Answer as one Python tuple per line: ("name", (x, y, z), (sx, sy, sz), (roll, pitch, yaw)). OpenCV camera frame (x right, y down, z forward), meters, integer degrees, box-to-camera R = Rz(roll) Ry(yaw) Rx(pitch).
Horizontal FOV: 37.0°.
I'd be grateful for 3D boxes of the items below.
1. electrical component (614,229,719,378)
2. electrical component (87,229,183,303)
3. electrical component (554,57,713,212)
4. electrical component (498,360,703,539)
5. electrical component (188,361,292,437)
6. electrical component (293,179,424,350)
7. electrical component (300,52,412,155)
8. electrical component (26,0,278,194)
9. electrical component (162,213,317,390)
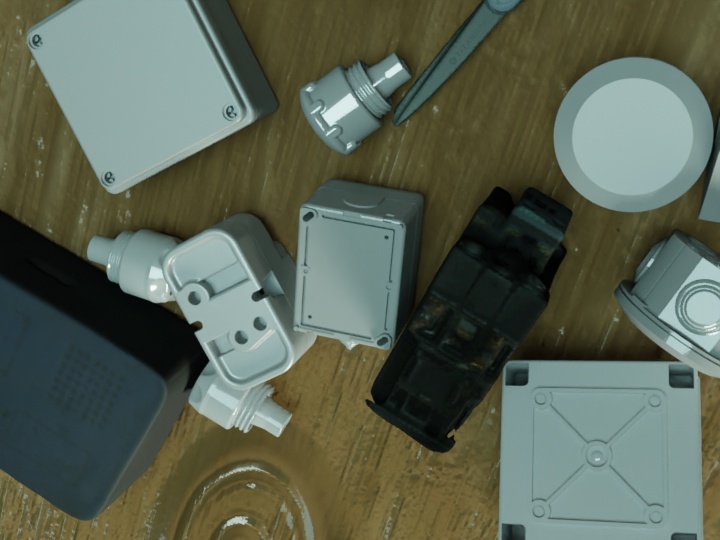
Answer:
("electrical component", (0.182, 0.018, 0.575), (0.080, 0.080, 0.051), (34, 106, 5))
("electrical component", (-0.141, -0.006, 0.681), (0.062, 0.043, 0.043), (17, 109, 12))
("electrical component", (0.146, -0.074, 0.575), (0.080, 0.051, 0.080), (4, 106, 15))
("electrical component", (0.135, 0.107, 0.602), (0.109, 0.056, 0.108), (-1, 75, 17))
("electrical component", (-0.074, 0.083, 0.685), (0.062, 0.043, 0.043), (31, 111, 5))
("electrical component", (0.000, 0.000, 0.635), (0.062, 0.061, 0.096), (11, 116, 13))
("electrical component", (0.000, -0.099, 0.615), (0.062, 0.048, 0.048), (-34, 93, 15))
("electrical component", (-0.123, -0.117, 0.638), (0.109, 0.056, 0.108), (-24, 97, 21))
("electrical component", (-0.070, 0.017, 0.657), (0.054, 0.059, 0.095), (-26, 96, 21))
